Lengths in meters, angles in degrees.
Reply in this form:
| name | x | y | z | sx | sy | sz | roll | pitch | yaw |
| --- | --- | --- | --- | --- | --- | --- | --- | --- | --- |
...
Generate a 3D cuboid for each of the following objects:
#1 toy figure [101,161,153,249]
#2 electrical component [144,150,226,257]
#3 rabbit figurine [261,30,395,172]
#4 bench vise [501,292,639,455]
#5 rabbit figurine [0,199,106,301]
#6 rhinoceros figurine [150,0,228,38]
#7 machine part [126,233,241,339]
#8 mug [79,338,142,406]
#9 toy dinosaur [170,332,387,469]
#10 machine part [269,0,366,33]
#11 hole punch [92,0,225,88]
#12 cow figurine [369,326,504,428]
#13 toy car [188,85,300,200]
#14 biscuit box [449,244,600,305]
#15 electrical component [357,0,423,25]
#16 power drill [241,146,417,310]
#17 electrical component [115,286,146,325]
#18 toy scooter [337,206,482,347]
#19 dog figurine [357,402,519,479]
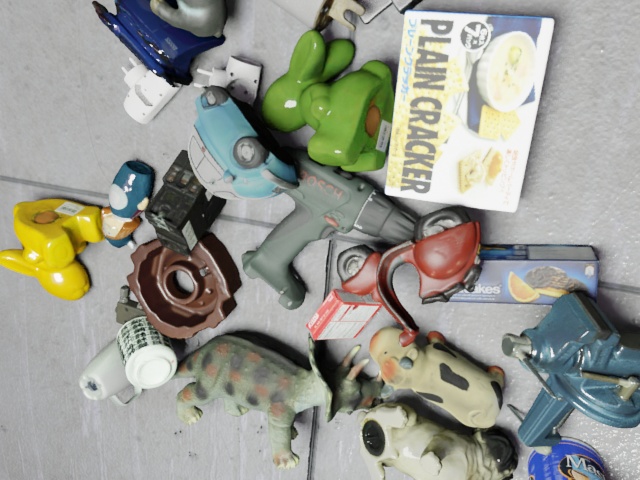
| name | x | y | z | sx | sy | sz | roll | pitch | yaw |
| --- | --- | --- | --- | --- | --- | --- | --- | --- | --- |
| toy figure | -0.303 | -0.048 | 0.830 | 0.064 | 0.058 | 0.154 | 52 | 124 | 39 |
| electrical component | -0.177 | -0.057 | 0.743 | 0.058 | 0.134 | 0.114 | 25 | 156 | 5 |
| rabbit figurine | -0.004 | -0.171 | 0.660 | 0.170 | 0.121 | 0.159 | 18 | 107 | 30 |
| bench vise | 0.303 | 0.182 | 0.656 | 0.224 | 0.129 | 0.240 | 2 | 125 | -22 |
| rabbit figurine | -0.433 | 0.028 | 0.866 | 0.162 | 0.122 | 0.173 | 8 | 129 | 8 |
| rhinoceros figurine | -0.135 | -0.316 | 0.599 | 0.112 | 0.073 | 0.190 | 33 | 141 | 11 |
| machine part | -0.210 | 0.064 | 0.836 | 0.180 | 0.056 | 0.179 | 5 | 108 | 16 |
| mug | -0.349 | 0.232 | 0.908 | 0.081 | 0.107 | 0.109 | -9 | 103 | 22 |
| toy dinosaur | -0.106 | 0.208 | 0.824 | 0.405 | 0.131 | 0.192 | 13 | 99 | 18 |
| machine part | -0.051 | -0.327 | 0.642 | 0.243 | 0.079 | 0.079 | 36 | 115 | 3 |
| hole punch | -0.199 | -0.269 | 0.693 | 0.092 | 0.116 | 0.142 | -40 | 93 | 17 |
| cow figurine | 0.152 | 0.183 | 0.721 | 0.195 | 0.127 | 0.085 | 31 | 112 | 3 |
| toy car | -0.108 | -0.104 | 0.656 | 0.103 | 0.109 | 0.162 | -41 | 77 | 12 |
| biscuit box | 0.239 | 0.043 | 0.683 | 0.203 | 0.059 | 0.062 | 0 | 108 | 18 |
| electrical component | 0.088 | -0.302 | 0.623 | 0.119 | 0.048 | 0.074 | -28 | 97 | 22 |
| power drill | -0.002 | -0.002 | 0.735 | 0.232 | 0.086 | 0.207 | 38 | 119 | 4 |
| electrical component | -0.317 | 0.126 | 0.909 | 0.063 | 0.021 | 0.093 | 15 | 113 | 13 |
| toy scooter | 0.118 | 0.048 | 0.642 | 0.184 | 0.075 | 0.135 | -24 | 76 | 17 |
| dog figurine | 0.166 | 0.285 | 0.760 | 0.172 | 0.190 | 0.121 | 49 | 125 | 40 |
